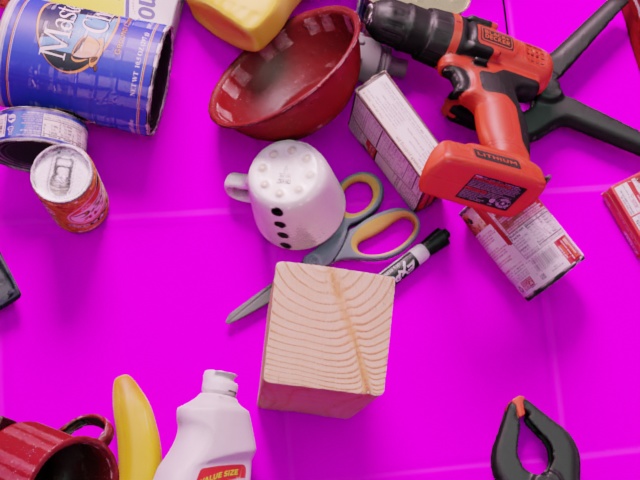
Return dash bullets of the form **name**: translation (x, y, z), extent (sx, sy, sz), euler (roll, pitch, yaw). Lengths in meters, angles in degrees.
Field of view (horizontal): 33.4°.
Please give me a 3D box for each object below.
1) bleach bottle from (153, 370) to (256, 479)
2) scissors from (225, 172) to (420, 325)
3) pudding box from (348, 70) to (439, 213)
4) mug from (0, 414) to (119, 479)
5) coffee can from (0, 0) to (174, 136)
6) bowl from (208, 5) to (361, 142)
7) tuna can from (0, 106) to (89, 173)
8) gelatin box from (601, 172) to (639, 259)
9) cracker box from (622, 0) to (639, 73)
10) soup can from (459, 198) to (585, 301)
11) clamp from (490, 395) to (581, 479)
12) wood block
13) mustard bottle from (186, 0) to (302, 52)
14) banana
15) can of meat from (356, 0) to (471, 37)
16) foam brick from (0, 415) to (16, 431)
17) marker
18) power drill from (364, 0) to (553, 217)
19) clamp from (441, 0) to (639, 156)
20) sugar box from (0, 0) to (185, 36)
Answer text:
- **bleach bottle**: translation (-0.109, 0.232, 0.883), extent (0.102, 0.068, 0.251), euler (20, 71, -37)
- **scissors**: translation (-0.006, 0.001, 0.984), extent (0.201, 0.016, 0.096), euler (-19, 77, -9)
- **pudding box**: translation (0.073, -0.087, 0.973), extent (0.039, 0.090, 0.113), euler (-35, 81, -11)
- **mug**: translation (-0.219, 0.188, 0.877), extent (0.082, 0.093, 0.117), euler (10, 49, 41)
- **coffee can**: translation (-0.211, -0.157, 0.963), extent (0.140, 0.103, 0.103), euler (11, 76, -2)
- **bowl**: translation (-0.021, -0.140, 0.971), extent (0.162, 0.162, 0.055), euler (-46, 123, -13)
- **tuna can**: translation (-0.250, -0.088, 0.952), extent (0.086, 0.086, 0.034), euler (3, 74, -4)
- **gelatin box**: translation (0.323, -0.034, 1.010), extent (0.089, 0.030, 0.073), euler (-26, 81, -10)
- **cracker box**: translation (0.417, -0.213, 1.040), extent (0.213, 0.072, 0.164), euler (-10, 77, -6)
- **soup can**: translation (0.184, -0.004, 0.973), extent (0.068, 0.068, 0.102), euler (-35, 82, -12)
- **clamp**: translation (0.189, 0.225, 0.932), extent (0.120, 0.039, 0.171), euler (-21, 72, -13)
- **wood block**: translation (-0.001, 0.088, 0.865), extent (0.090, 0.206, 0.091), euler (8, 75, -3)
- **mustard bottle**: translation (-0.034, -0.270, 1.023), extent (0.096, 0.058, 0.191), euler (32, 73, 32)
- **banana**: translation (-0.170, 0.216, 0.907), extent (0.069, 0.037, 0.198), euler (16, 75, -3)
- **can of meat**: translation (0.086, -0.226, 1.012), extent (0.102, 0.084, 0.057), euler (7, 76, -3)
- **foam brick**: translation (-0.307, 0.161, 0.904), extent (0.078, 0.051, 0.053), euler (23, 76, 1)
- **marker**: translation (0.072, 0.028, 0.982), extent (0.121, 0.020, 0.020), euler (-37, 82, -12)
- **power drill**: translation (0.123, -0.120, 0.923), extent (0.184, 0.057, 0.187), euler (14, 55, -16)
- **clamp**: translation (0.220, -0.153, 1.027), extent (0.210, 0.036, 0.164), euler (-3, 77, -3)
- **sugar box**: translation (-0.216, -0.250, 1.015), extent (0.176, 0.048, 0.093), euler (12, 75, 0)
